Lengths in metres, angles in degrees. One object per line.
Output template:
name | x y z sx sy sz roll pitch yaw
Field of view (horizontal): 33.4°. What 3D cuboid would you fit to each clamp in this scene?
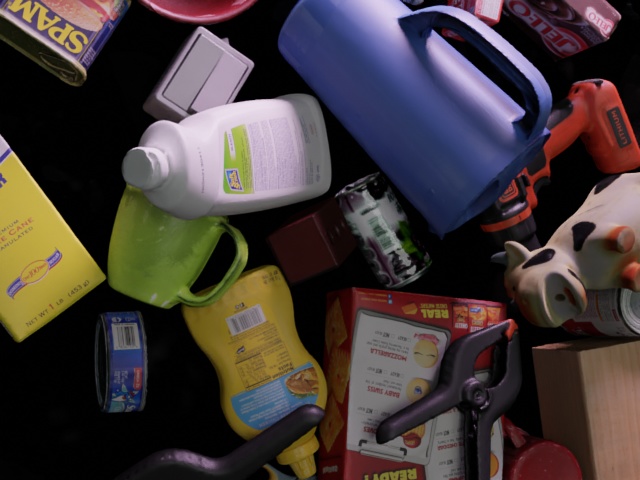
clamp | 0.137 0.151 0.952 0.120 0.039 0.171 47 68 -14
clamp | -0.090 0.214 0.921 0.210 0.036 0.164 5 102 -6

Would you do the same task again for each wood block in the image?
wood block | 0.283 0.203 1.059 0.090 0.091 0.206 -7 89 -21

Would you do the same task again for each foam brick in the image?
foam brick | -0.006 0.001 0.964 0.051 0.078 0.053 -24 98 20

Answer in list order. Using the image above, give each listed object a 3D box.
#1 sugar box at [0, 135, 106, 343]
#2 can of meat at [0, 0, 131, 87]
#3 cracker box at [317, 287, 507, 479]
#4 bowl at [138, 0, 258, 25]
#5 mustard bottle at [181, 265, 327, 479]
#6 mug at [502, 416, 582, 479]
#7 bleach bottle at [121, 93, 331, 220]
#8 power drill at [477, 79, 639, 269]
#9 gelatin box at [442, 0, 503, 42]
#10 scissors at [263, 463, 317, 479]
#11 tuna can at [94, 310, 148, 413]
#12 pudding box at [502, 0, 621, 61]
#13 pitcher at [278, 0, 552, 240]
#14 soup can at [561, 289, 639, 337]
sugar box | -0.269 -0.011 0.892 0.093 0.048 0.176 -39 101 -18
can of meat | -0.225 -0.196 0.914 0.102 0.058 0.084 34 73 -16
cracker box | 0.085 0.158 0.991 0.164 0.072 0.214 7 81 -21
bowl | -0.120 -0.267 0.957 0.162 0.055 0.162 1 86 -20
mustard bottle | -0.047 0.125 0.957 0.096 0.058 0.191 -23 95 -12
mug | 0.193 0.219 1.029 0.093 0.082 0.117 -26 96 -20
bleach bottle | -0.076 -0.072 0.878 0.250 0.068 0.102 -12 91 -62
power drill | 0.234 -0.066 1.074 0.187 0.057 0.184 -29 105 -21
gelatin box | 0.154 -0.247 1.048 0.030 0.073 0.089 15 82 -18
scissors | -0.015 0.245 0.985 0.201 0.016 0.096 12 81 -19
tuna can | -0.169 0.103 0.900 0.033 0.086 0.086 -1 87 -19
pudding box | 0.230 -0.235 1.067 0.113 0.090 0.039 40 73 -13
pitcher | 0.083 -0.134 0.949 0.149 0.145 0.243 -43 81 0
soup can | 0.290 0.062 1.062 0.068 0.102 0.068 2 85 -24
